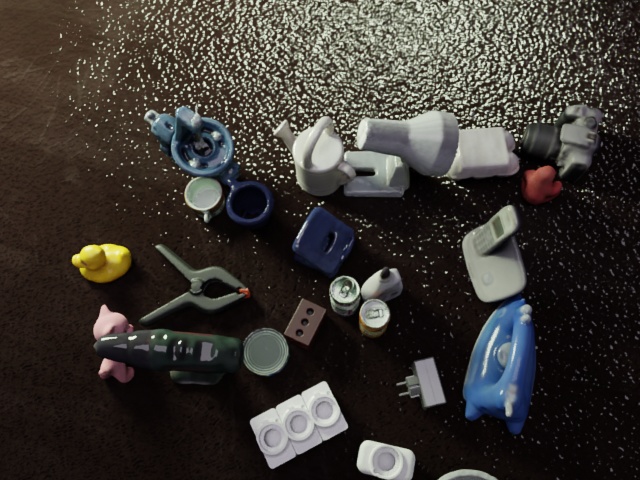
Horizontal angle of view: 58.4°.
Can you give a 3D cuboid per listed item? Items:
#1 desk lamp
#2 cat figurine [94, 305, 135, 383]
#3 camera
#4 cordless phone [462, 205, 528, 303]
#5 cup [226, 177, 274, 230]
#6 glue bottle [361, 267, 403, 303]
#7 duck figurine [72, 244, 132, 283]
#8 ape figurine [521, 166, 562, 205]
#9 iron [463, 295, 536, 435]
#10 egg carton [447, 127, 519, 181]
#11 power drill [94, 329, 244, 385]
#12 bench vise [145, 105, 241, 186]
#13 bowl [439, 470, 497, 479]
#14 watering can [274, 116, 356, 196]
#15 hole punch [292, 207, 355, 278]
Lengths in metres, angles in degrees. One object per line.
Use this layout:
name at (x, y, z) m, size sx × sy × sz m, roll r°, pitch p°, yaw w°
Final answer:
desk lamp at (0.146, -0.162, 1.090) m, size 0.203 × 0.213 × 0.118 m, roll -1°, pitch 71°, yaw 2°
cat figurine at (-0.376, 0.188, 1.039) m, size 0.067 × 0.118 × 0.128 m, roll 5°, pitch 71°, yaw 4°
camera at (0.484, -0.210, 1.155) m, size 0.136 × 0.101 × 0.143 m, roll 16°, pitch 72°, yaw 7°
cordless phone at (0.329, 0.025, 1.035) m, size 0.094 × 0.185 × 0.147 m, roll -14°, pitch 71°, yaw -3°
cup at (-0.140, -0.066, 1.130) m, size 0.092 × 0.095 × 0.117 m, roll -39°, pitch 74°, yaw -11°
glue bottle at (0.114, 0.077, 1.031) m, size 0.078 × 0.173 × 0.037 m, roll -20°, pitch 71°, yaw -4°
duck figurine at (-0.425, 0.037, 1.109) m, size 0.104 × 0.086 × 0.077 m, roll -12°, pitch 71°, yaw -2°
ape figurine at (0.437, -0.115, 1.128) m, size 0.076 × 0.092 × 0.077 m, roll -42°, pitch 75°, yaw -11°
iron at (0.335, 0.197, 1.000) m, size 0.118 × 0.141 × 0.258 m, roll 15°, pitch 72°, yaw 7°
egg carton at (0.324, -0.173, 1.164) m, size 0.150 × 0.069 × 0.107 m, roll -5°, pitch 71°, yaw 0°
power drill at (-0.239, 0.201, 0.982) m, size 0.229 × 0.208 × 0.075 m, roll 1°, pitch 71°, yaw 2°
bench vise at (-0.265, -0.197, 1.112) m, size 0.207 × 0.220 × 0.121 m, roll 14°, pitch 72°, yaw 7°
bowl at (0.244, 0.467, 0.946) m, size 0.167 × 0.075 × 0.167 m, roll -1°, pitch 71°, yaw 2°
watering can at (-0.010, -0.170, 1.108) m, size 0.172 × 0.194 × 0.101 m, roll 10°, pitch 72°, yaw 6°
hole punch at (0.010, 0.004, 1.103) m, size 0.101 × 0.091 × 0.109 m, roll 26°, pitch 74°, yaw 10°
